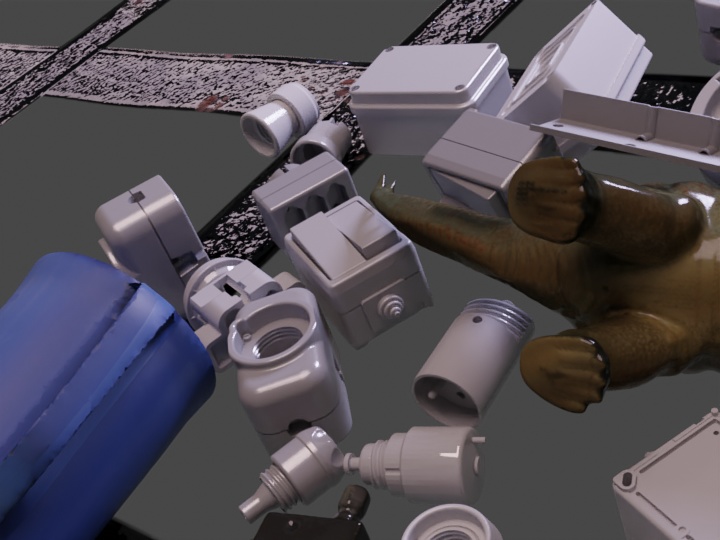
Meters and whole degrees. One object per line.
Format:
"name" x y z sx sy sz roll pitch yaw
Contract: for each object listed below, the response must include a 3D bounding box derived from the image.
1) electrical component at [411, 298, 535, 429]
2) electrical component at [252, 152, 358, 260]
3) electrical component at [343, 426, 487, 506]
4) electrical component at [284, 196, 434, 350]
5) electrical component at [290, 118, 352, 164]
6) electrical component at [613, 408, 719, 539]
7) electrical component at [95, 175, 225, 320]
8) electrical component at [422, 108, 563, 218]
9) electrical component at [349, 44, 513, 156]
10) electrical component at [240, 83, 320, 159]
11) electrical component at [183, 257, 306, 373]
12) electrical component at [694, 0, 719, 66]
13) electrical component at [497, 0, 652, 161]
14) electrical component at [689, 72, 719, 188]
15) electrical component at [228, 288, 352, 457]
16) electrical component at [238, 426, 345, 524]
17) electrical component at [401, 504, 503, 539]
"electrical component" 0.067 0.047 0.611 0.043 0.043 0.081 8 44 35
"electrical component" -0.045 -0.055 0.804 0.066 0.047 0.076 -30 36 -11
"electrical component" 0.029 0.102 0.561 0.078 0.040 0.040 -4 39 24
"electrical component" 0.000 0.000 0.694 0.062 0.061 0.096 -30 36 -11
"electrical component" -0.030 -0.096 0.859 0.040 0.040 0.046 -4 32 24
"electrical component" 0.157 0.111 0.461 0.062 0.061 0.096 -31 36 -13
"electrical component" -0.142 -0.009 0.752 0.059 0.095 0.054 -30 36 -12
"electrical component" 0.088 -0.061 0.723 0.061 0.061 0.096 -49 41 -14
"electrical component" 0.057 -0.135 0.847 0.113 0.057 0.078 6 44 34
"electrical component" -0.067 -0.128 0.915 0.045 0.045 0.055 18 50 43
"electrical component" -0.080 0.026 0.707 0.078 0.058 0.057 -36 40 -19
"electrical component" 0.296 -0.189 0.789 0.095 0.059 0.054 -34 37 -17
"electrical component" 0.150 -0.126 0.760 0.078 0.057 0.113 -40 13 50
"electrical component" 0.258 -0.075 0.648 0.108 0.060 0.108 -14 57 23
"electrical component" -0.043 0.057 0.642 0.054 0.059 0.095 -19 35 4
"electrical component" -0.038 0.115 0.585 0.061 0.035 0.035 -36 37 -15
"electrical component" 0.046 0.140 0.488 0.048 0.055 0.066 -6 38 21
